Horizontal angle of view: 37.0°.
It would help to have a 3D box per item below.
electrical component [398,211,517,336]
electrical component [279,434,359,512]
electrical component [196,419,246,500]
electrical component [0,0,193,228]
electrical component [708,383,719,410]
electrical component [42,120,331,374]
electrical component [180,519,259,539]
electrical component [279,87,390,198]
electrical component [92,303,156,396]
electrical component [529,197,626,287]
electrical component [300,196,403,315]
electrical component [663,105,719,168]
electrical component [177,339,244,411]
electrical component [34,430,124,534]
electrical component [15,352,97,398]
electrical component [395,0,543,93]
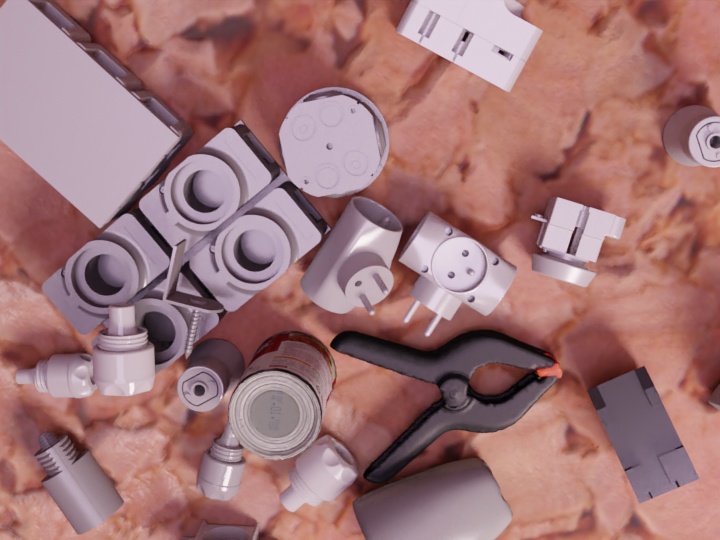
[{"bbox_3d":[0.062,0.010,0.791,0.077,0.044,0.079,33,93,-2],"label":"electrical component"},{"bbox_3d":[-0.035,0.161,0.829,0.062,0.043,0.043,-42,95,12],"label":"electrical component"},{"bbox_3d":[-0.105,0.146,0.836,0.035,0.035,0.061,16,99,1],"label":"electrical component"},{"bbox_3d":[-0.208,-0.116,0.779,0.150,0.061,0.089,42,100,-4],"label":"electrical component"},{"bbox_3d":[0.308,0.104,0.767,0.100,0.100,0.048,36,88,-3],"label":"electrical component"},{"bbox_3d":[-0.129,-0.009,0.795,0.186,0.060,0.105,-39,96,10],"label":"electrical component"},{"bbox_3d":[-0.106,0.236,0.850,0.081,0.042,0.063,2,103,4],"label":"electrical component"},{"bbox_3d":[-0.020,-0.091,0.776,0.080,0.051,0.080,1,101,4],"label":"electrical component"},{"bbox_3d":[-0.166,0.055,0.755,0.043,0.043,0.062,1,100,4],"label":"electrical component"},{"bbox_3d":[0.153,-0.020,0.781,0.066,0.048,0.055,17,94,1],"label":"electrical component"},{"bbox_3d":[0.000,0.000,0.773,0.044,0.079,0.077,16,118,-35],"label":"electrical component"},{"bbox_3d":[0.240,-0.091,0.750,0.044,0.065,0.044,1,101,4],"label":"electrical component"},{"bbox_3d":[-0.114,0.081,0.808,0.044,0.065,0.044,1,101,4],"label":"electrical component"},{"bbox_3d":[-0.226,0.161,0.843,0.043,0.043,0.081,-31,97,9],"label":"electrical component"},{"bbox_3d":[-0.236,0.082,0.833,0.061,0.035,0.035,-2,101,7],"label":"electrical component"},{"bbox_3d":[0.078,-0.171,0.754,0.089,0.050,0.055,28,102,-2],"label":"electrical component"}]
